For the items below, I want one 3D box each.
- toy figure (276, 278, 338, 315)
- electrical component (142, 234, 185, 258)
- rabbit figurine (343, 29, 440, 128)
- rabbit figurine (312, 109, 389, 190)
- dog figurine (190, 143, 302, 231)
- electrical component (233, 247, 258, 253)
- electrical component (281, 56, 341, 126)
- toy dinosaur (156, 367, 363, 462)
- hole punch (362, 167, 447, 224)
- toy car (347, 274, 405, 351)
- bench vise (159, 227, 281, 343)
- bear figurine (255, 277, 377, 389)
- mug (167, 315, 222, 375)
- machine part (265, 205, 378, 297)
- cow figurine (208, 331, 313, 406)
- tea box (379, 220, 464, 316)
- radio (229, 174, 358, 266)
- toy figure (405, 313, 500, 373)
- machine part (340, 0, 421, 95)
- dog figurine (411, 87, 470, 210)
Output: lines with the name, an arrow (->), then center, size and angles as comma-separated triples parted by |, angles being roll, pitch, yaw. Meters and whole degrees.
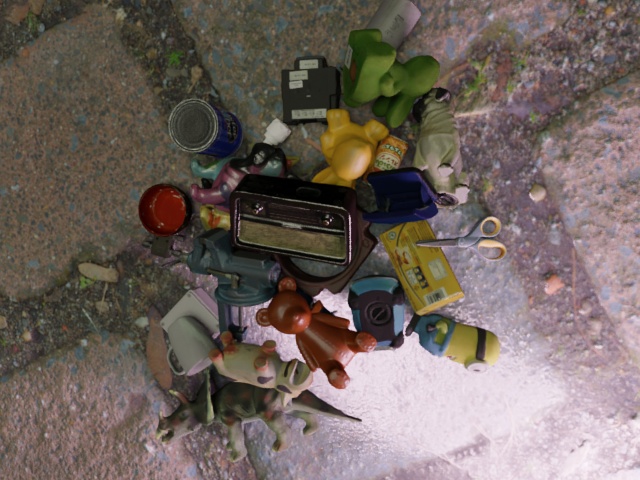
toy figure -> -0.028, 0.137, 1.108 | 0.154, 0.058, 0.064 | 34, 106, 3
electrical component -> -0.344, 0.005, 1.182 | 0.094, 0.021, 0.063 | 14, 97, 11
rabbit figurine -> 0.135, -0.285, 0.966 | 0.170, 0.121, 0.158 | -1, 121, -17
rabbit figurine -> 0.046, -0.154, 0.983 | 0.122, 0.173, 0.162 | 26, 105, -12
dog figurine -> -0.140, -0.105, 1.070 | 0.219, 0.108, 0.191 | -8, 137, 4
electrical component -> -0.175, 0.036, 1.140 | 0.102, 0.045, 0.078 | -9, 120, 15
electrical component -> -0.017, -0.297, 1.074 | 0.115, 0.058, 0.134 | 2, 94, 10
toy dinosaur -> -0.130, 0.338, 1.119 | 0.405, 0.131, 0.192 | -18, 91, 6
hole punch -> 0.147, -0.063, 0.974 | 0.142, 0.115, 0.092 | -7, 63, 33
toy car -> 0.117, 0.132, 1.053 | 0.109, 0.103, 0.161 | -8, 108, 12
bench vise -> -0.183, 0.104, 1.070 | 0.224, 0.129, 0.240 | 4, 111, 10
bear figurine -> -0.013, 0.164, 0.990 | 0.195, 0.132, 0.120 | 43, 79, -12
mug -> -0.269, 0.215, 1.098 | 0.109, 0.080, 0.107 | -40, 73, 17
machine part -> -0.002, -0.003, 1.078 | 0.201, 0.087, 0.201 | 37, 102, 7
cow figurine -> -0.107, 0.254, 1.044 | 0.195, 0.085, 0.127 | 7, 135, 17
tea box -> 0.194, 0.048, 1.027 | 0.098, 0.068, 0.169 | -26, 70, 12
radio -> -0.047, -0.039, 0.977 | 0.230, 0.073, 0.131 | 9, 128, 9
toy figure -> 0.258, 0.192, 1.041 | 0.180, 0.082, 0.089 | 25, 100, 11
machine part -> 0.115, -0.380, 1.029 | 0.079, 0.079, 0.243 | 38, 101, 7
dog figurine -> 0.235, -0.173, 1.023 | 0.121, 0.172, 0.190 | 4, 63, 24
